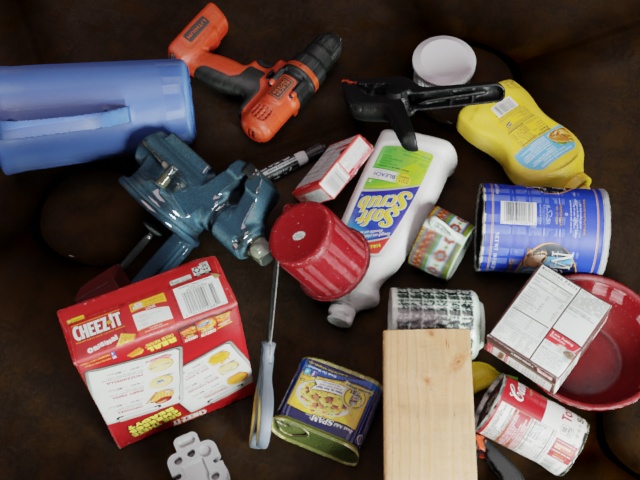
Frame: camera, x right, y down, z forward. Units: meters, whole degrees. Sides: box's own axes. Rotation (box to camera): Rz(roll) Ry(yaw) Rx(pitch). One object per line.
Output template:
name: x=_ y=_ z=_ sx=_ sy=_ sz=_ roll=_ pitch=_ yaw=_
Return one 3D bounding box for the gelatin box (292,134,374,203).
gelatin box: x=0.016 y=-0.083 z=1.284 sx=0.030 sy=0.073 sz=0.089 roll=45 pitch=65 yaw=-15

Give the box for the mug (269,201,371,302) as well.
mug: x=-0.008 y=0.001 z=1.180 sx=0.093 sy=0.081 sz=0.117 roll=-37 pitch=50 yaw=9

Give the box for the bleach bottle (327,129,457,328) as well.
bleach bottle: x=0.074 y=-0.009 z=1.245 sx=0.103 sy=0.068 sz=0.250 roll=14 pitch=63 yaw=19

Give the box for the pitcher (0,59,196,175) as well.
pitcher: x=-0.276 y=-0.155 z=1.300 sx=0.242 sy=0.145 sz=0.149 roll=-7 pitch=58 yaw=-5

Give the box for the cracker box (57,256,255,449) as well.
cracker box: x=-0.160 y=0.118 z=1.095 sx=0.164 sy=0.214 sz=0.072 roll=-20 pitch=60 yaw=-10

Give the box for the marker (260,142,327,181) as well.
marker: x=-0.046 y=-0.090 z=1.321 sx=0.121 sy=0.020 sz=0.020 roll=-27 pitch=63 yaw=-13

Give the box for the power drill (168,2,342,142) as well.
power drill: x=-0.087 y=-0.233 z=1.382 sx=0.188 sy=0.057 sz=0.184 roll=31 pitch=66 yaw=18

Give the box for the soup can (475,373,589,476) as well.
soup can: x=0.218 y=0.193 z=1.111 sx=0.102 sy=0.069 sz=0.068 roll=29 pitch=65 yaw=2

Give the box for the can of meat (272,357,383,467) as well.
can of meat: x=0.009 y=0.181 z=1.143 sx=0.102 sy=0.057 sz=0.084 roll=20 pitch=61 yaw=12

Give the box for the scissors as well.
scissors: x=-0.054 y=0.129 z=1.114 sx=0.016 sy=0.096 sz=0.202 roll=6 pitch=101 yaw=-10

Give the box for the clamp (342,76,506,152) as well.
clamp: x=0.109 y=-0.170 z=1.303 sx=0.164 sy=0.036 sz=0.210 roll=-27 pitch=32 yaw=-25

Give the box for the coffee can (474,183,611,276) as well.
coffee can: x=0.250 y=-0.011 z=1.217 sx=0.140 sy=0.103 sz=0.103 roll=3 pitch=61 yaw=4

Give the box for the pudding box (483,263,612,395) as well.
pudding box: x=0.241 y=0.092 z=1.131 sx=0.090 sy=0.039 sz=0.113 roll=33 pitch=65 yaw=20

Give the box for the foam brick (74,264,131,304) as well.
foam brick: x=-0.220 y=0.076 z=1.144 sx=0.051 sy=0.053 sz=0.078 roll=-29 pitch=104 yaw=5

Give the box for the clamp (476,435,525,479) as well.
clamp: x=0.186 y=0.284 z=1.088 sx=0.120 sy=0.039 sz=0.171 roll=2 pitch=62 yaw=2

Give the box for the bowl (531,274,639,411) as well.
bowl: x=0.291 y=0.120 z=1.168 sx=0.162 sy=0.055 sz=0.162 roll=-1 pitch=60 yaw=2

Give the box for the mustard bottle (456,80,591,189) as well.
mustard bottle: x=0.262 y=-0.108 z=1.297 sx=0.096 sy=0.058 sz=0.192 roll=-33 pitch=64 yaw=-21

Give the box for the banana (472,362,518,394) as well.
banana: x=0.129 y=0.193 z=1.143 sx=0.070 sy=0.037 sz=0.197 roll=38 pitch=68 yaw=21

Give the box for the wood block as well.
wood block: x=0.108 y=0.201 z=1.067 sx=0.090 sy=0.091 sz=0.206 roll=-1 pitch=63 yaw=4
